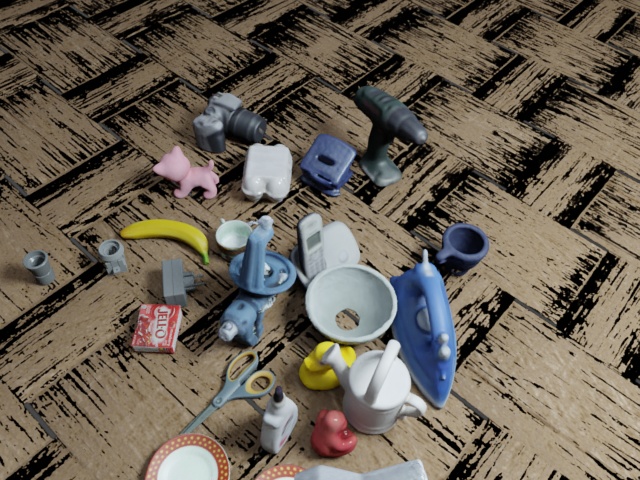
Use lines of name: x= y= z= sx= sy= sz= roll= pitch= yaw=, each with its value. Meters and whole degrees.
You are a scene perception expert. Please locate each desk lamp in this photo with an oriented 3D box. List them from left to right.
desk lamp: x=0.066 y=0.368 z=0.783 sx=0.203 sy=0.213 sz=0.117 roll=-10 pitch=53 yaw=-11

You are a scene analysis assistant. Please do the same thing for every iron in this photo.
iron: x=0.197 y=0.149 z=1.008 sx=0.118 sy=0.141 sz=0.258 roll=-4 pitch=52 yaw=-6

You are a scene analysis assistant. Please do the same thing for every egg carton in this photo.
egg carton: x=-0.116 y=-0.150 z=1.267 sx=0.107 sy=0.069 sz=0.150 roll=2 pitch=52 yaw=-2

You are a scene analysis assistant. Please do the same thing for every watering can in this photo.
watering can: x=0.085 y=0.226 z=0.908 sx=0.173 sy=0.194 sz=0.101 roll=7 pitch=52 yaw=2

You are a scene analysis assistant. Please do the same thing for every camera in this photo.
camera: x=-0.205 y=-0.275 z=1.338 sx=0.136 sy=0.101 sz=0.143 roll=23 pitch=54 yaw=14

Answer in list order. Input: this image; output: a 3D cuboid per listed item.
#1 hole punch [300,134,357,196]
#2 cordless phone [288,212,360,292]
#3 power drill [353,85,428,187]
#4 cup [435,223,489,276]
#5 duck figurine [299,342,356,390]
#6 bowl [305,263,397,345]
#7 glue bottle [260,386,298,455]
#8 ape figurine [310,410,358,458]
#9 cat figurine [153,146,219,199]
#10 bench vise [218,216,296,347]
hole punch: x=0.018 y=-0.167 z=1.275 sx=0.108 sy=0.091 sz=0.101 roll=28 pitch=56 yaw=17
cordless phone: x=0.010 y=0.004 z=1.082 sx=0.094 sy=0.185 sz=0.148 roll=38 pitch=59 yaw=24
power drill: x=0.147 y=-0.222 z=1.252 sx=0.076 sy=0.208 sz=0.229 roll=-23 pitch=57 yaw=-20
cup: x=0.269 y=0.034 z=1.132 sx=0.118 sy=0.095 sz=0.091 roll=-27 pitch=58 yaw=-22
duck figurine: x=0.015 y=0.206 z=0.987 sx=0.105 sy=0.086 sz=0.077 roll=-21 pitch=56 yaw=-18
bowl: x=0.055 y=0.129 z=1.057 sx=0.167 sy=0.075 sz=0.167 roll=2 pitch=52 yaw=-2
glue bottle: x=-0.064 y=0.266 z=0.880 sx=0.037 sy=0.173 sz=0.078 roll=22 pitch=54 yaw=13
ape figurine: x=0.021 y=0.301 z=0.910 sx=0.076 sy=0.092 sz=0.077 roll=-18 pitch=55 yaw=-17
cat figurine: x=-0.286 y=-0.149 z=1.224 sx=0.128 sy=0.118 sz=0.067 roll=-2 pitch=52 yaw=-5
bench vise: x=-0.106 y=0.075 z=0.996 sx=0.121 sy=0.220 sz=0.207 roll=6 pitch=52 yaw=1
